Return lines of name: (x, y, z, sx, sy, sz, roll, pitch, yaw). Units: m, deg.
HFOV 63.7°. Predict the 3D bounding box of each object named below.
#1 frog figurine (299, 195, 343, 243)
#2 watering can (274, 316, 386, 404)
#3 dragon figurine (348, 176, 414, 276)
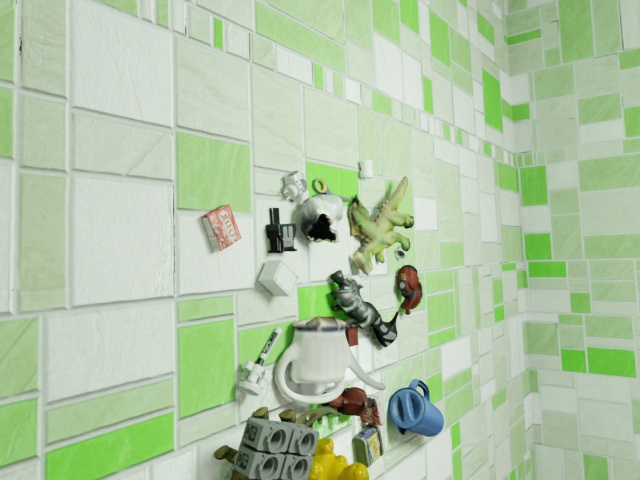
frog figurine: (0.004, -0.073, 1.446, 0.121, 0.163, 0.135, -33, -58, 26)
watering can: (0.035, 0.320, 1.388, 0.347, 0.226, 0.103, 6, -9, -31)
dragon figurine: (0.190, -0.071, 1.692, 0.121, 0.417, 0.240, -11, -30, 43)
